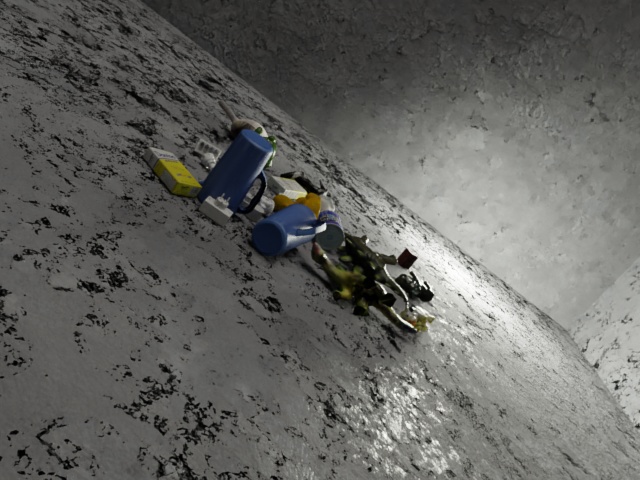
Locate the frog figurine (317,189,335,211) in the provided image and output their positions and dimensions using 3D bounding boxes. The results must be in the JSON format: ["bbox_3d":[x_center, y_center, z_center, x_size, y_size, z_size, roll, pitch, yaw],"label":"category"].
[{"bbox_3d":[0.006,-0.101,2.002,0.139,0.121,0.160,-24,88,-46],"label":"frog figurine"}]

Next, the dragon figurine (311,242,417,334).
[{"bbox_3d":[0.121,0.144,1.608,0.405,0.122,0.246,40,6,-26],"label":"dragon figurine"}]

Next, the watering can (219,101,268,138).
[{"bbox_3d":[-0.345,-0.505,2.318,0.347,0.103,0.227,38,17,-4],"label":"watering can"}]
